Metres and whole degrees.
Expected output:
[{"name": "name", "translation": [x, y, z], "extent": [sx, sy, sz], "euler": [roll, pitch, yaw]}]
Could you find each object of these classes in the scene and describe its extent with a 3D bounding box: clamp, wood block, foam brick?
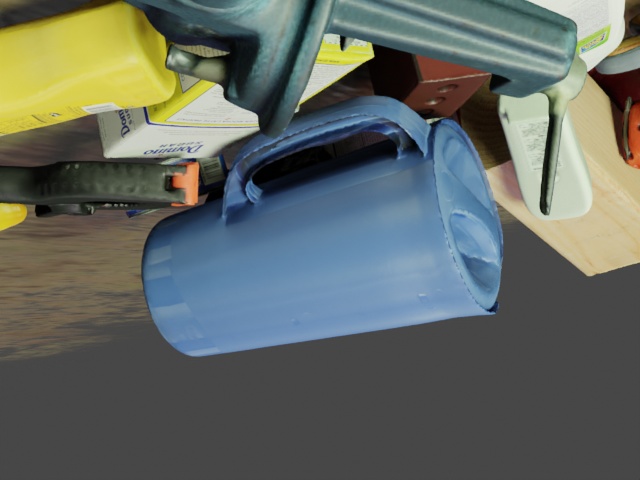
[{"name": "clamp", "translation": [-0.180, -0.036, 0.734], "extent": [0.210, 0.036, 0.164], "euler": [-1, 176, 33]}, {"name": "wood block", "translation": [0.205, -0.058, 0.867], "extent": [0.090, 0.091, 0.205], "euler": [-20, 145, 33]}, {"name": "foam brick", "translation": [0.070, -0.115, 0.705], "extent": [0.053, 0.051, 0.078], "euler": [-10, 168, -16]}]

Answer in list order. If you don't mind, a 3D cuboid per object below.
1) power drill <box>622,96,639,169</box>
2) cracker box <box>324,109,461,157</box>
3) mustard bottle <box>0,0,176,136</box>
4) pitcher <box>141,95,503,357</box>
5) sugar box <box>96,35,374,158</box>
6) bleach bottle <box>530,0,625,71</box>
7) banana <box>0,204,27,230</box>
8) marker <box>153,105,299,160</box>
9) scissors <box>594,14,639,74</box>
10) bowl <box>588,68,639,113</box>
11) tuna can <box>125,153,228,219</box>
[{"name": "power drill", "translation": [0.320, -0.089, 0.763], "extent": [0.184, 0.057, 0.188], "euler": [6, 172, -13]}, {"name": "cracker box", "translation": [0.058, -0.053, 0.945], "extent": [0.214, 0.072, 0.163], "euler": [-22, 165, 40]}, {"name": "mustard bottle", "translation": [-0.178, -0.079, 0.564], "extent": [0.191, 0.058, 0.096], "euler": [-14, -177, 3]}, {"name": "pitcher", "translation": [-0.005, 0.001, 0.744], "extent": [0.243, 0.149, 0.144], "euler": [-14, 172, 24]}, {"name": "sugar box", "translation": [-0.058, -0.098, 0.656], "extent": [0.093, 0.048, 0.177], "euler": [-3, 169, -40]}, {"name": "bleach bottle", "translation": [0.130, -0.138, 0.639], "extent": [0.103, 0.068, 0.250], "euler": [-19, 170, 14]}, {"name": "banana", "translation": [-0.319, -0.013, 0.797], "extent": [0.197, 0.037, 0.070], "euler": [-8, -173, -18]}, {"name": "marker", "translation": [-0.073, -0.083, 0.773], "extent": [0.121, 0.020, 0.020], "euler": [-17, 168, 17]}, {"name": "scissors", "translation": [0.249, -0.132, 0.686], "extent": [0.096, 0.016, 0.202], "euler": [-31, -163, -7]}, {"name": "bowl", "translation": [0.302, -0.131, 0.896], "extent": [0.162, 0.055, 0.162], "euler": [-13, 168, -3]}, {"name": "tuna can", "translation": [-0.112, -0.045, 0.821], "extent": [0.086, 0.034, 0.086], "euler": [-18, -175, 1]}]
